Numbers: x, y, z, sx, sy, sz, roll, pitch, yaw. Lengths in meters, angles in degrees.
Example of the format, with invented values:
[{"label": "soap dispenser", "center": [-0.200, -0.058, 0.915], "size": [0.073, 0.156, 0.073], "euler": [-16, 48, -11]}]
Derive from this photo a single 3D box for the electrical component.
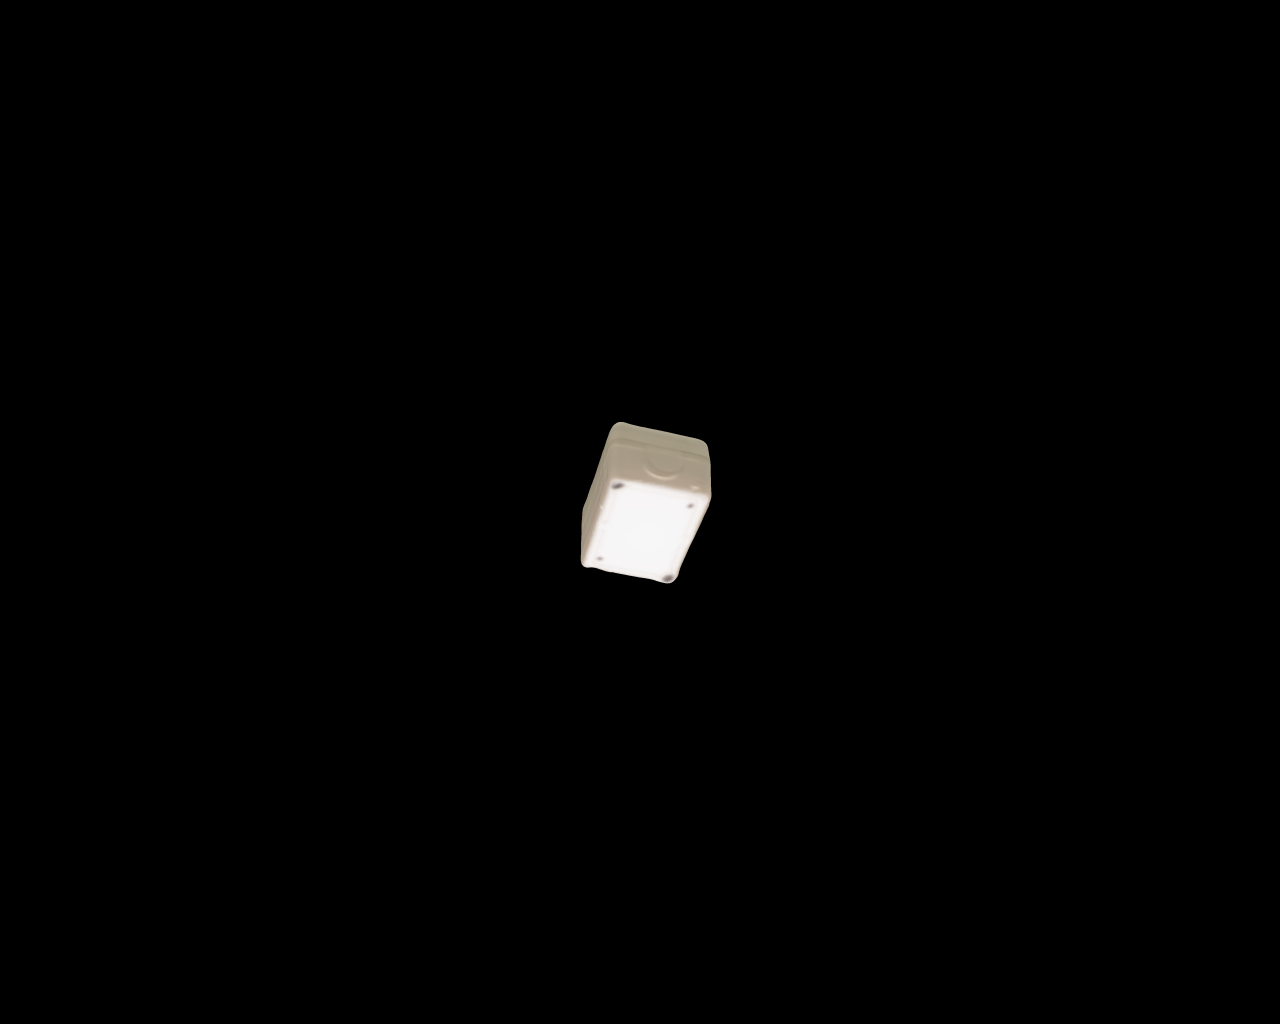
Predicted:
[{"label": "electrical component", "center": [0.001, -0.003, 0.650], "size": [0.062, 0.061, 0.096], "euler": [11, -47, -11]}]
